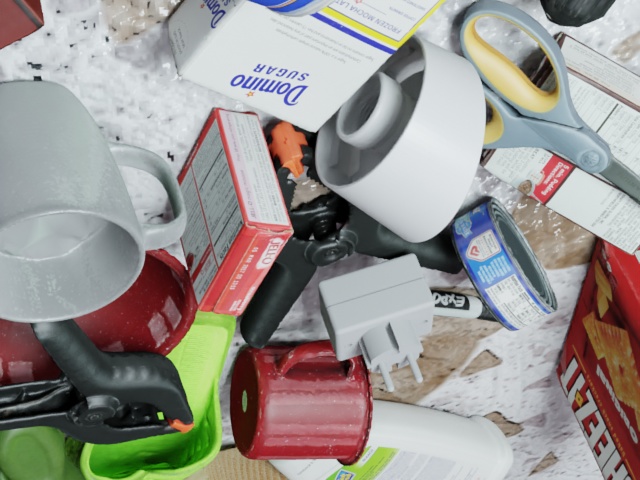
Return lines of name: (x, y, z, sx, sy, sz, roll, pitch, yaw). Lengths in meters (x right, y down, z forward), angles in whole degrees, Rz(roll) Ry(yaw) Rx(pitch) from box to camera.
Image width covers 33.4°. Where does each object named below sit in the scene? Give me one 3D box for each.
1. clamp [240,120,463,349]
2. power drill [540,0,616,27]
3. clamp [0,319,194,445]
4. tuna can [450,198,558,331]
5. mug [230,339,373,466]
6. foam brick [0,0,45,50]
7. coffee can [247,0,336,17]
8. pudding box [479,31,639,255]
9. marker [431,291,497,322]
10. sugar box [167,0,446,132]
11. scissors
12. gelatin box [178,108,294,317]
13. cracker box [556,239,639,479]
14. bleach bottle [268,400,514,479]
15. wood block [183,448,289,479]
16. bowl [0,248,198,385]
clamp: (-0.004, 0.001, 0.669, 0.164, 0.036, 0.210, -26, 148, 8)
power drill: (0.218, -0.171, 0.526, 0.187, 0.057, 0.185, 3, 139, -28)
clamp: (-0.133, 0.082, 0.618, 0.171, 0.039, 0.120, 11, 141, -44)
tuna can: (0.122, 0.017, 0.708, 0.034, 0.086, 0.086, -31, 143, 18)
mug: (-0.013, 0.110, 0.766, 0.081, 0.093, 0.117, 3, 140, -21)
foam brick: (-0.157, -0.115, 0.430, 0.051, 0.053, 0.078, -26, 143, 9)
coffee can: (-0.053, -0.150, 0.389, 0.140, 0.103, 0.103, 10, 135, -35)
pudding box: (0.163, -0.054, 0.626, 0.113, 0.039, 0.090, 29, 131, -3)
marker: (0.092, 0.048, 0.792, 0.120, 0.020, 0.020, 8, 136, -34)
sugar box: (0.016, -0.132, 0.496, 0.093, 0.048, 0.176, 18, 133, -41)
scissors: (0.133, -0.046, 0.606, 0.096, 0.016, 0.201, -26, 113, 37)
gelatin box: (-0.049, -0.015, 0.581, 0.030, 0.089, 0.073, 5, 137, -29)
cracker box: (0.255, 0.107, 0.823, 0.072, 0.164, 0.214, -11, 144, -8)
bleach bottle: (0.049, 0.174, 0.902, 0.250, 0.068, 0.103, 24, 110, -38)
wood block: (-0.100, 0.267, 0.916, 0.090, 0.090, 0.206, -6, 146, -46)
bowl: (-0.155, 0.029, 0.619, 0.162, 0.055, 0.162, -13, 144, -10)
